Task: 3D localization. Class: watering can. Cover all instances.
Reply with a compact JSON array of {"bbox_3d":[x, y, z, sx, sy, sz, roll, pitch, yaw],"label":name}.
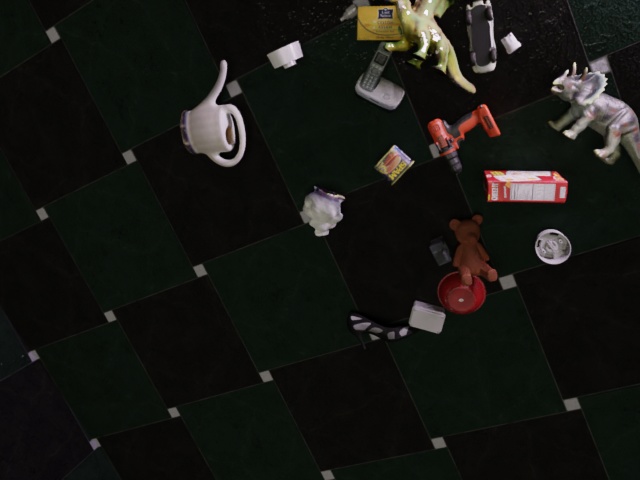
[{"bbox_3d":[-0.364,-0.412,1.728,0.224,0.105,0.343,-3,107,17],"label":"watering can"}]

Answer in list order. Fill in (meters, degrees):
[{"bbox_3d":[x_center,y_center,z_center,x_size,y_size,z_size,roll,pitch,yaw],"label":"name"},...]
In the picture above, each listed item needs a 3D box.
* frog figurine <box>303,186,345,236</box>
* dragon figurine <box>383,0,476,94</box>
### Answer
[{"bbox_3d":[0.005,-0.087,1.729,0.137,0.124,0.158,17,101,-12],"label":"frog figurine"},{"bbox_3d":[0.327,-0.599,1.460,0.408,0.123,0.242,17,92,-31],"label":"dragon figurine"}]
